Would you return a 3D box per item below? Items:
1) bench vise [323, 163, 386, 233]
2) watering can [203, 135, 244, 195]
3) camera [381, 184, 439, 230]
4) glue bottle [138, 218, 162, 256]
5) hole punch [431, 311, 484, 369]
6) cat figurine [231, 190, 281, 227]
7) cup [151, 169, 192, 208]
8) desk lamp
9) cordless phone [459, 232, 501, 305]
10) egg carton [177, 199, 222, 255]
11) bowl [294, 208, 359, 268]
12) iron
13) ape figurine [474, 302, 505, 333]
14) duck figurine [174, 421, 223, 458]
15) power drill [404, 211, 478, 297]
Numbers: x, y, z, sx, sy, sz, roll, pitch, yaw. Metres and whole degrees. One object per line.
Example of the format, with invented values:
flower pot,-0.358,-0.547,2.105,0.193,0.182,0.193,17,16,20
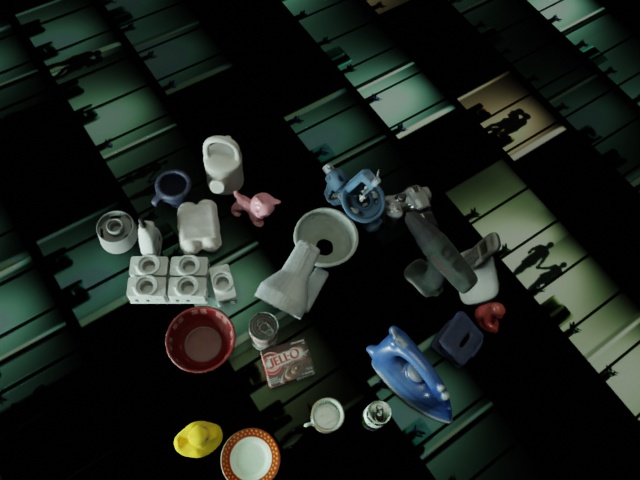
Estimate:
bench vise,0.082,-0.128,1.471,0.207,0.220,0.122,28,65,8
watering can,-0.250,-0.199,1.488,0.101,0.194,0.172,-14,66,-11
camera,0.249,-0.068,1.525,0.143,0.101,0.136,-19,68,-14
glue bottle,-0.418,-0.011,1.394,0.037,0.173,0.078,5,64,-2
hole punch,0.341,0.242,1.392,0.101,0.091,0.109,38,67,12
cat figurine,-0.168,-0.094,1.488,0.127,0.118,0.067,24,65,6
cup,-0.385,-0.115,1.490,0.091,0.095,0.118,37,67,12
desk lamp,-0.060,0.101,1.352,0.118,0.213,0.203,26,65,7
cordless phone,0.407,0.072,1.427,0.094,0.185,0.147,-5,65,-7
egg carton,-0.311,-0.033,1.472,0.107,0.069,0.150,-9,66,-10
bowl,0.014,0.005,1.482,0.167,0.075,0.167,2,64,-4
iron,0.230,0.309,1.321,0.119,0.141,0.258,-38,73,-20
ape figurine,0.431,0.185,1.427,0.076,0.092,0.078,36,67,12
duck figurine,-0.266,0.431,1.246,0.104,0.086,0.077,-11,66,-10
power drill,0.276,0.053,1.410,0.076,0.208,0.229,-40,74,-21
